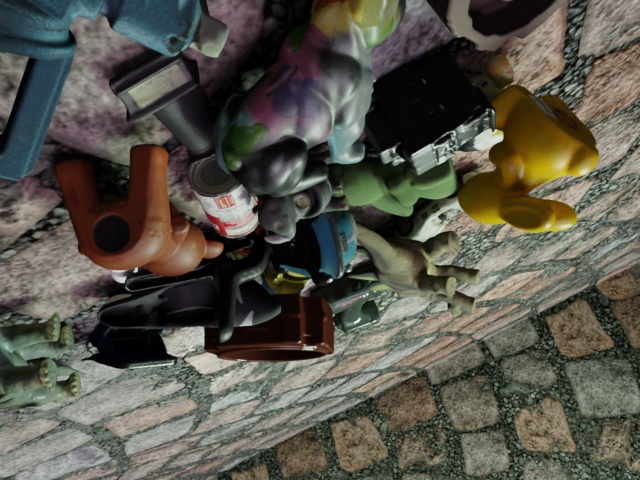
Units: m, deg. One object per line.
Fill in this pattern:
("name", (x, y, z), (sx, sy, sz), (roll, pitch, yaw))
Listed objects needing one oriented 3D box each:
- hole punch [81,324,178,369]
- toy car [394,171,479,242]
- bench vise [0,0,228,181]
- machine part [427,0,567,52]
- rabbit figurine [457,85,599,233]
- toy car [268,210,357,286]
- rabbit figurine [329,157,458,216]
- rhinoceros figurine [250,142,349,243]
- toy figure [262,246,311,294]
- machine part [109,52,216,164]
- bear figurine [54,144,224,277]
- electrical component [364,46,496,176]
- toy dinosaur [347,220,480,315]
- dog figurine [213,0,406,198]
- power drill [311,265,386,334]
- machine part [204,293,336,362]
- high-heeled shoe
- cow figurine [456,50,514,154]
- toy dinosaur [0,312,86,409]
("hole punch", (-0.305, 0.160, 0.883), (0.116, 0.092, 0.142), (-7, 174, 41))
("toy car", (0.216, -0.051, 0.961), (0.073, 0.056, 0.201), (4, 141, -47))
("bench vise", (-0.186, -0.130, 0.352), (0.223, 0.129, 0.240), (12, 119, -41))
("machine part", (0.190, -0.270, 0.521), (0.179, 0.056, 0.179), (-21, 154, -11))
("rabbit figurine", (0.250, -0.078, 0.664), (0.122, 0.162, 0.173), (-5, 146, -44))
("toy car", (-0.002, -0.002, 0.753), (0.103, 0.109, 0.162), (-17, -169, -36))
("rabbit figurine", (0.094, -0.097, 0.738), (0.170, 0.121, 0.159), (-12, 165, 16))
("rhinoceros figurine", (-0.027, -0.059, 0.627), (0.112, 0.073, 0.190), (-13, -161, 9))
("toy figure", (-0.053, 0.053, 0.890), (0.089, 0.082, 0.180), (-10, 149, -21))
("machine part", (-0.137, -0.127, 0.524), (0.084, 0.039, 0.138), (-35, 152, 2))
("bear figurine", (-0.190, -0.022, 0.611), (0.120, 0.132, 0.196), (-11, 178, 8))
("electrical component", (0.118, -0.145, 0.626), (0.134, 0.115, 0.058), (-30, 152, 6))
("toy dinosaur", (0.148, 0.046, 0.944), (0.199, 0.105, 0.470), (-1, 152, 34))
("dog figurine", (-0.009, -0.159, 0.489), (0.191, 0.109, 0.219), (-30, 154, -27))
("power drill", (0.098, 0.125, 1.166), (0.232, 0.086, 0.207), (-20, 158, -7))
("machine part", (-0.080, 0.153, 0.899), (0.201, 0.087, 0.201), (-5, 163, 7))
("high-heeled shoe", (-0.188, 0.094, 0.752), (0.249, 0.086, 0.145), (2, -165, 34))
("cow figurine", (0.205, -0.176, 0.706), (0.098, 0.068, 0.167), (-23, 154, 8))
("toy dinosaur", (-0.449, 0.179, 0.745), (0.192, 0.131, 0.404), (-3, 153, -16))
